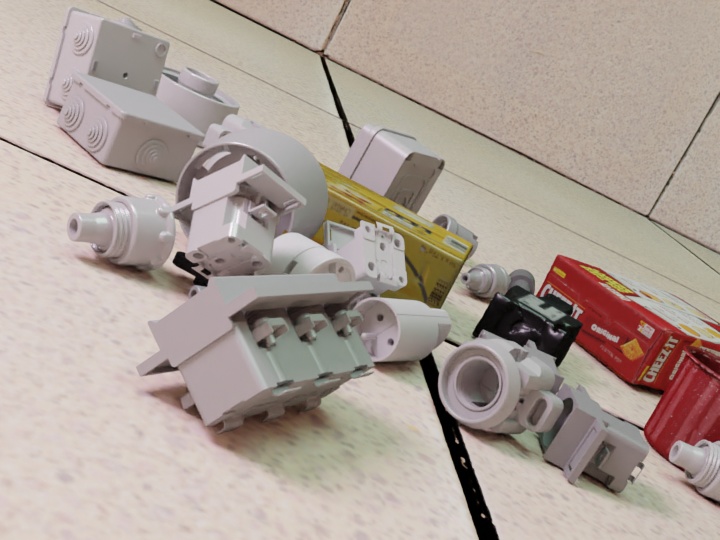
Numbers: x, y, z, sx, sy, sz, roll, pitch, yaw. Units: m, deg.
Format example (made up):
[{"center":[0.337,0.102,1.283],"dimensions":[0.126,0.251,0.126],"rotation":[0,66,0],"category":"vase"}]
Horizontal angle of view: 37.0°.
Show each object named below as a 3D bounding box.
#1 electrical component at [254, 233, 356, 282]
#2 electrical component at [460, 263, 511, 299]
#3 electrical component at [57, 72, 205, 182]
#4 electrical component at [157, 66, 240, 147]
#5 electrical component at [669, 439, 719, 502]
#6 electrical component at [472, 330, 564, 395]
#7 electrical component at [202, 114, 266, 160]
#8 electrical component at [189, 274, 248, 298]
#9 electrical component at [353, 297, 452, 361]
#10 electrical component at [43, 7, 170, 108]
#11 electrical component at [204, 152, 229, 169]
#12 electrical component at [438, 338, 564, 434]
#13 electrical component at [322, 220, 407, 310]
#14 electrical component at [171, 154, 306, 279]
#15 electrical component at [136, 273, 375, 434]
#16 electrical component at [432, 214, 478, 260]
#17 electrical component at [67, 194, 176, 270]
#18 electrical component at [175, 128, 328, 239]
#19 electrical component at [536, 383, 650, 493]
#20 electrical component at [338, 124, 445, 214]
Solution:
[{"center":[-0.039,0.006,0.732],"dimensions":[0.047,0.055,0.055],"rotation":[33,14,37],"category":"electrical component"},{"center":[0.121,0.010,1.060],"dimensions":[0.035,0.035,0.061],"rotation":[37,19,35],"category":"electrical component"},{"center":[-0.194,-0.118,0.901],"dimensions":[0.100,0.048,0.100],"rotation":[11,21,-49],"category":"electrical component"},{"center":[-0.177,-0.175,1.118],"dimensions":[0.108,0.060,0.108],"rotation":[25,14,-7],"category":"electrical component"},{"center":[0.264,0.148,0.809],"dimensions":[0.062,0.043,0.043],"rotation":[24,14,-5],"category":"electrical component"},{"center":[0.108,0.076,0.780],"dimensions":[0.064,0.042,0.081],"rotation":[25,13,-3],"category":"electrical component"},{"center":[-0.104,-0.111,1.033],"dimensions":[0.057,0.058,0.078],"rotation":[33,14,33],"category":"electrical component"},{"center":[-0.076,0.019,0.655],"dimensions":[0.061,0.035,0.035],"rotation":[11,21,-42],"category":"electrical component"},{"center":[0.031,0.042,0.753],"dimensions":[0.043,0.043,0.081],"rotation":[36,16,31],"category":"electrical component"},{"center":[-0.225,-0.178,0.963],"dimensions":[0.048,0.099,0.100],"rotation":[21,8,35],"category":"electrical component"},{"center":[-0.103,-0.070,0.914],"dimensions":[0.048,0.048,0.062],"rotation":[37,10,35],"category":"electrical component"},{"center":[0.088,0.076,0.710],"dimensions":[0.078,0.058,0.057],"rotation":[37,13,34],"category":"electrical component"},{"center":[0.000,0.000,0.780],"dimensions":[0.042,0.064,0.081],"rotation":[16,58,-34],"category":"electrical component"},{"center":[-0.079,-0.030,0.675],"dimensions":[0.042,0.081,0.063],"rotation":[37,44,-40],"category":"electrical component"},{"center":[-0.045,0.040,0.559],"dimensions":[0.063,0.079,0.121],"rotation":[62,24,13],"category":"electrical component"},{"center":[0.102,-0.034,1.178],"dimensions":[0.046,0.040,0.040],"rotation":[27,12,-28],"category":"electrical component"},{"center":[-0.148,-0.024,0.660],"dimensions":[0.062,0.048,0.048],"rotation":[3,27,-44],"category":"electrical component"},{"center":[-0.079,-0.050,0.772],"dimensions":[0.099,0.099,0.064],"rotation":[29,20,7],"category":"electrical component"},{"center":[0.158,0.115,0.730],"dimensions":[0.064,0.042,0.081],"rotation":[28,14,-6],"category":"electrical component"},{"center":[0.017,-0.074,1.006],"dimensions":[0.057,0.113,0.078],"rotation":[38,17,27],"category":"electrical component"}]
